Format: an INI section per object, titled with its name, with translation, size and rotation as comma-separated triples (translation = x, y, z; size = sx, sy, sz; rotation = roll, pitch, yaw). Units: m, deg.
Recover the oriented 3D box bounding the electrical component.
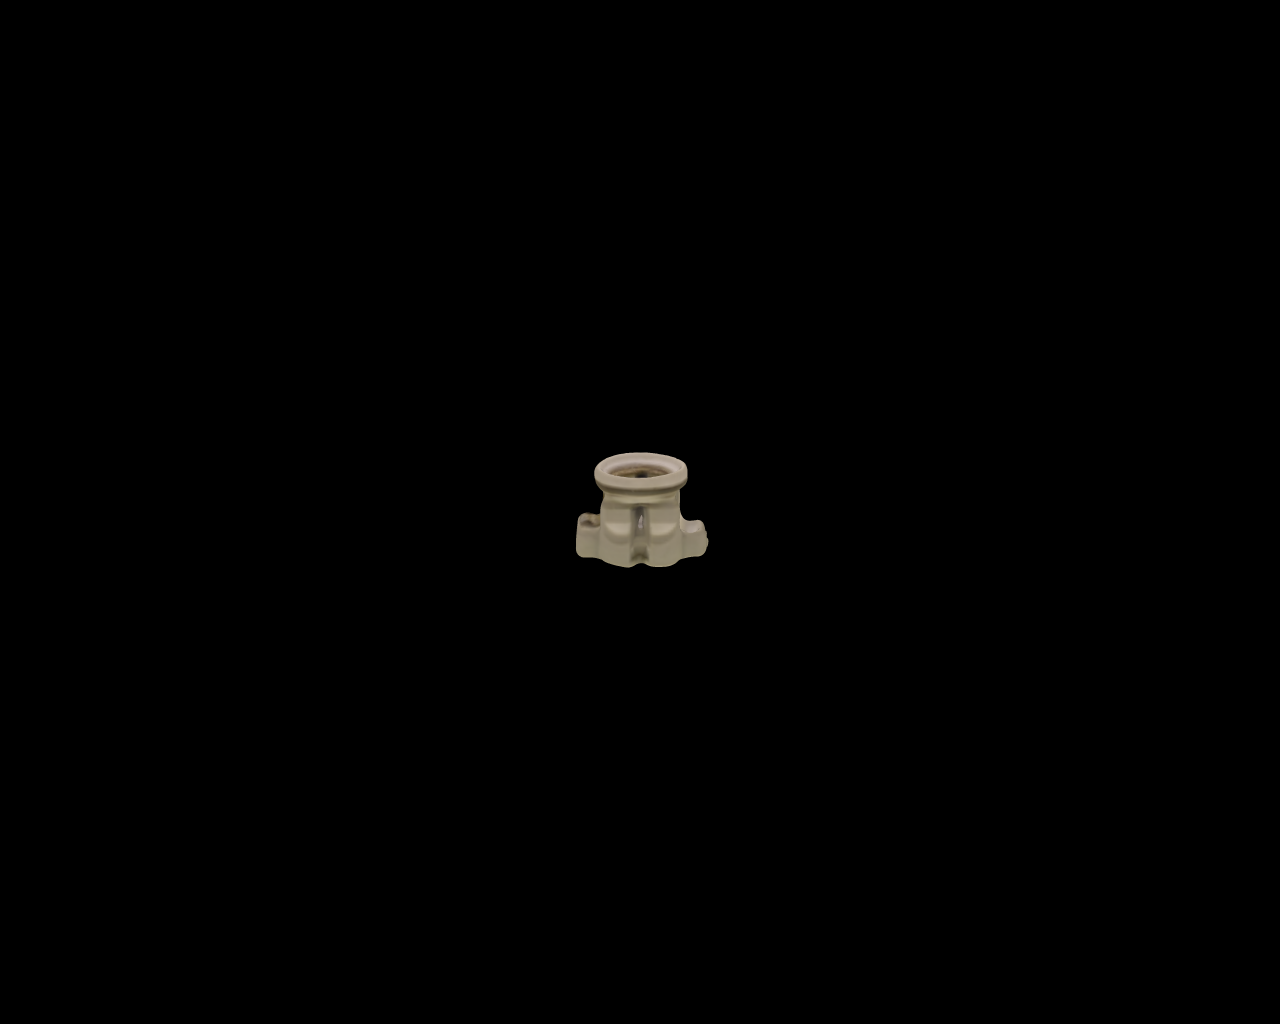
[electrical component]
translation = 0.001, -0.003, 0.650
size = 0.078, 0.056, 0.058
rotation = 1, 20, 2
